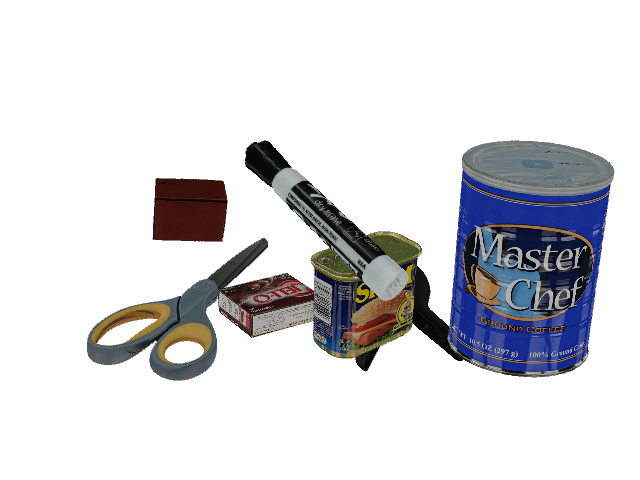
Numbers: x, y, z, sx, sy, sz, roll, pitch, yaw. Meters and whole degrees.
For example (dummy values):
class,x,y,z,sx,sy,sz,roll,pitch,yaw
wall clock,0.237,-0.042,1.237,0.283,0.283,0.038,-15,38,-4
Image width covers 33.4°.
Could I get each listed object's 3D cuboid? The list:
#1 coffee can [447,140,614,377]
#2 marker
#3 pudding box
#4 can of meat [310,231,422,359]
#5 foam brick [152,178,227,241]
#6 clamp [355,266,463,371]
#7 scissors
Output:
class,x,y,z,sx,sy,sz,roll,pitch,yaw
coffee can,0.146,0.011,0.755,0.103,0.140,0.103,2,22,-1
marker,0.000,-0.014,0.562,0.121,0.020,0.020,44,25,29
pudding box,-0.066,0.084,1.413,0.113,0.039,0.090,-15,26,-30
can of meat,0.040,0.049,0.957,0.101,0.084,0.058,-19,32,-36
foam brick,-0.143,-0.034,1.161,0.078,0.051,0.053,2,27,-8
clamp,0.098,0.075,1.184,0.120,0.171,0.039,5,-43,-5
scissors,-0.077,0.049,0.776,0.096,0.016,0.201,26,36,34
